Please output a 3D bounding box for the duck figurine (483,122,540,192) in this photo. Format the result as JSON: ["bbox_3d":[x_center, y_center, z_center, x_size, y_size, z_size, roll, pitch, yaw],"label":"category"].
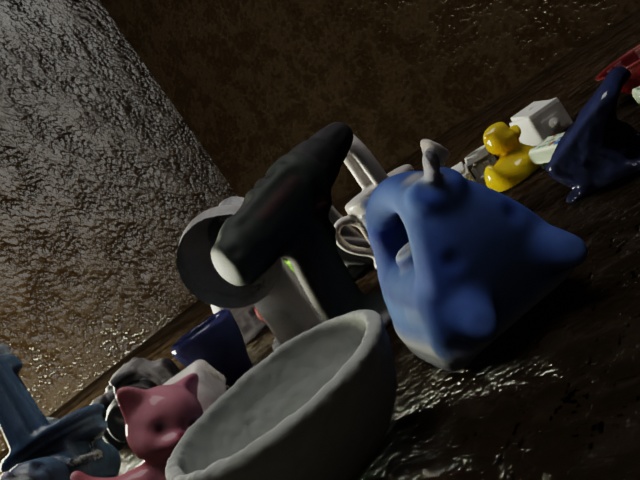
[{"bbox_3d":[0.263,-0.125,0.818,0.105,0.086,0.077,-38,6,-28],"label":"duck figurine"}]

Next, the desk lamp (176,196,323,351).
[{"bbox_3d":[-0.075,0.042,0.736,0.118,0.213,0.203,-34,5,9],"label":"desk lamp"}]

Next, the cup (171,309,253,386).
[{"bbox_3d":[-0.138,0.155,0.764,0.092,0.095,0.117,-37,6,-25],"label":"cup"}]

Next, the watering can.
[{"bbox_3d":[0.088,-0.058,0.724,0.173,0.194,0.100,-37,6,-23],"label":"watering can"}]

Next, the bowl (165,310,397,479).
[{"bbox_3d":[-0.011,0.122,0.373,0.167,0.075,0.167,-34,5,4],"label":"bowl"}]

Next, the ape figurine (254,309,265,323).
[{"bbox_3d":[-0.083,0.094,0.982,0.077,0.092,0.076,-33,6,16],"label":"ape figurine"}]

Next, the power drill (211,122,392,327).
[{"bbox_3d":[0.006,0.002,0.615,0.230,0.208,0.075,-39,7,-35],"label":"power drill"}]

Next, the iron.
[{"bbox_3d":[0.082,0.007,0.466,0.119,0.141,0.258,-36,5,-12],"label":"iron"}]

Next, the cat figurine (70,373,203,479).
[{"bbox_3d":[-0.139,0.174,0.470,0.128,0.118,0.067,-36,6,-12],"label":"cat figurine"}]

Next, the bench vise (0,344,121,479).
[{"bbox_3d":[-0.301,0.207,0.624,0.122,0.220,0.207,-37,6,-24],"label":"bench vise"}]

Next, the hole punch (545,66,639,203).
[{"bbox_3d":[0.268,-0.103,0.559,0.101,0.091,0.109,-30,7,42],"label":"hole punch"}]

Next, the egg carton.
[{"bbox_3d":[-0.149,0.193,0.638,0.107,0.069,0.150,-36,5,-10],"label":"egg carton"}]

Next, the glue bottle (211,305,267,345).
[{"bbox_3d":[-0.167,0.101,1.003,0.037,0.173,0.078,-29,8,46],"label":"glue bottle"}]

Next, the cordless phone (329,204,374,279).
[{"bbox_3d":[0.016,-0.026,0.939,0.094,0.185,0.147,-36,6,-10],"label":"cordless phone"}]

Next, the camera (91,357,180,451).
[{"bbox_3d":[-0.282,0.243,0.844,0.143,0.101,0.137,-35,5,3],"label":"camera"}]
